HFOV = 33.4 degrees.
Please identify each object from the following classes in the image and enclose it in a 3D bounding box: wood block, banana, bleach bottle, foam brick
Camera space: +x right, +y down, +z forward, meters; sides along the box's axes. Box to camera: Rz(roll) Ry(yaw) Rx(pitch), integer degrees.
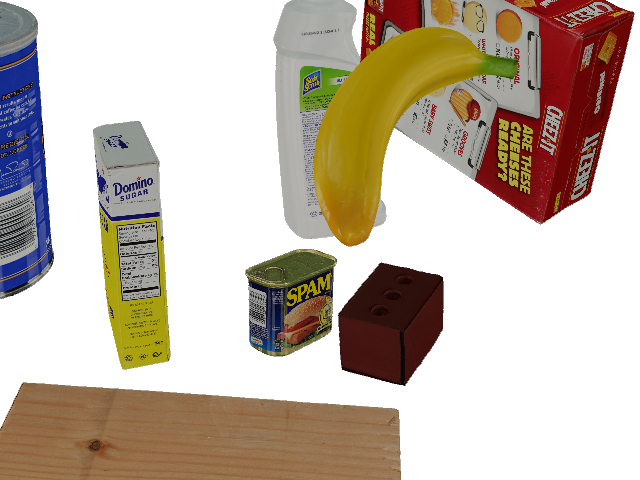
[{"bbox_3d":[-0.064,0.141,0.563,0.206,0.090,0.090,4,30,1],"label":"wood block"},{"bbox_3d":[0.041,-0.071,0.580,0.070,0.037,0.197,25,47,21],"label":"banana"},{"bbox_3d":[0.009,-0.128,0.994,0.102,0.251,0.068,-12,31,-17],"label":"bleach bottle"},{"bbox_3d":[0.053,0.060,0.787,0.053,0.051,0.078,11,34,24],"label":"foam brick"}]

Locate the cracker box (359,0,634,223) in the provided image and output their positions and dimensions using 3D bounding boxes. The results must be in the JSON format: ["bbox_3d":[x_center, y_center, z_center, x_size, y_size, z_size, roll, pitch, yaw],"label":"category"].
[{"bbox_3d":[0.126,-0.139,0.835,0.072,0.164,0.214,-28,49,-31],"label":"cracker box"}]

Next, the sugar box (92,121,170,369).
[{"bbox_3d":[-0.151,0.003,0.849,0.048,0.176,0.093,-10,28,-15],"label":"sugar box"}]

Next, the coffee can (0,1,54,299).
[{"bbox_3d":[-0.200,-0.049,0.575,0.103,0.140,0.103,2,27,-1],"label":"coffee can"}]

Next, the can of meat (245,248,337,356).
[{"bbox_3d":[-0.030,0.065,1.119,0.058,0.084,0.101,18,26,37],"label":"can of meat"}]
